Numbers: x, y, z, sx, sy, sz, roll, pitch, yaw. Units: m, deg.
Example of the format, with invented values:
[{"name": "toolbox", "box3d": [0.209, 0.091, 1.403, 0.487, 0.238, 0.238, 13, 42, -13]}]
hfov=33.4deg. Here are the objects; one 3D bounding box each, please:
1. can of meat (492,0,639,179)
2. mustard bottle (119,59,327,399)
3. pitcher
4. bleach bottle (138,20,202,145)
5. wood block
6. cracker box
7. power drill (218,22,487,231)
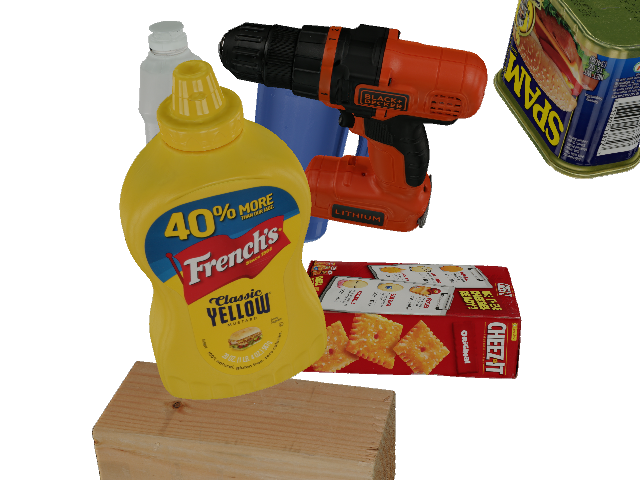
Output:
[{"name": "can of meat", "box3d": [0.143, -0.099, 0.583, 0.057, 0.084, 0.102, -10, 48, -15]}, {"name": "mustard bottle", "box3d": [-0.051, -0.005, 0.548, 0.096, 0.191, 0.058, -13, 39, -9]}, {"name": "pitcher", "box3d": [-0.019, -0.121, 1.379, 0.144, 0.243, 0.149, 2, 23, -17]}, {"name": "bleach bottle", "box3d": [-0.116, -0.067, 0.921, 0.068, 0.251, 0.102, 1, 30, 6]}, {"name": "wood block", "box3d": [-0.052, 0.160, 0.798, 0.206, 0.090, 0.090, 5, 31, 13]}, {"name": "cracker box", "box3d": [0.086, 0.078, 1.072, 0.214, 0.072, 0.164, 2, 16, 5]}, {"name": "power drill", "box3d": [0.020, -0.083, 0.786, 0.184, 0.057, 0.188, 11, -29, 6]}]
